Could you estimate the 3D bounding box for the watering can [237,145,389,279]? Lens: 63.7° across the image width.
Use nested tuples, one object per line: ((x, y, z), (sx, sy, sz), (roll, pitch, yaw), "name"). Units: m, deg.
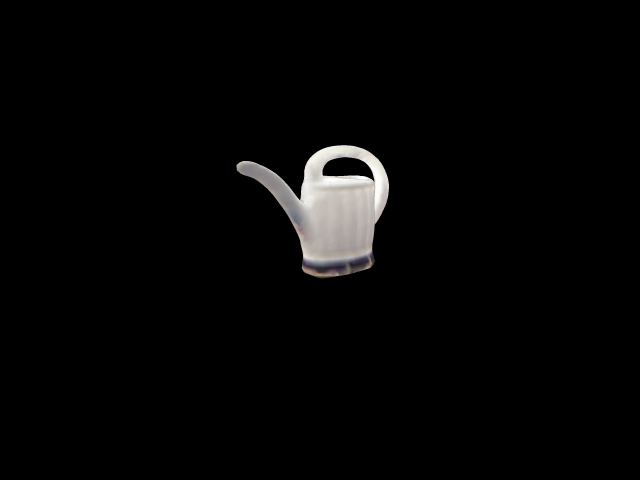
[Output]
((0.003, -0.043, 0.850), (0.104, 0.222, 0.350), (8, 13, 43), "watering can")
